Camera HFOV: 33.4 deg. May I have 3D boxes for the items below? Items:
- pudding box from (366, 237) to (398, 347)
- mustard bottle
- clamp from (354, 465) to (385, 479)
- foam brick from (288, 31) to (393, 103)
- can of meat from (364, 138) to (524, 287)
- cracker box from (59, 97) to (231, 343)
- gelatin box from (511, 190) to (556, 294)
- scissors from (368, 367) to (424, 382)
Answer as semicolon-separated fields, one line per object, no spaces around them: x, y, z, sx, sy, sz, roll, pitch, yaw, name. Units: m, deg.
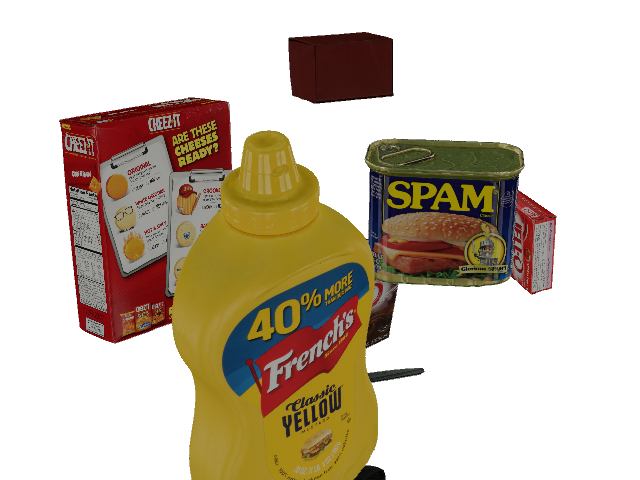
0.015;0.054;0.884;0.039;0.090;0.113;31;37;34;pudding box
-0.019;0.038;0.479;0.096;0.192;0.058;-23;39;-28;mustard bottle
-0.043;0.201;0.657;0.210;0.036;0.164;-3;28;2;clamp
0.018;-0.150;0.923;0.078;0.051;0.053;-9;20;-24;foam brick
0.080;-0.018;0.708;0.102;0.084;0.057;3;25;7;can of meat
-0.167;-0.025;1.060;0.072;0.214;0.163;13;22;42;cracker box
0.215;0.000;1.124;0.030;0.089;0.073;-14;30;-17;gelatin box
0.028;0.169;1.205;0.201;0.016;0.096;1;24;-8;scissors
